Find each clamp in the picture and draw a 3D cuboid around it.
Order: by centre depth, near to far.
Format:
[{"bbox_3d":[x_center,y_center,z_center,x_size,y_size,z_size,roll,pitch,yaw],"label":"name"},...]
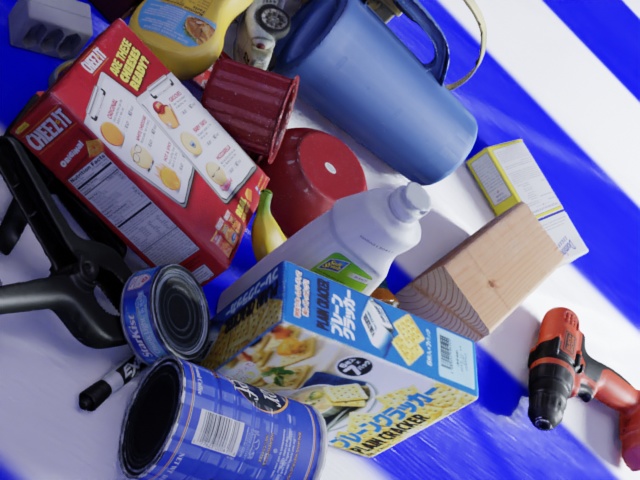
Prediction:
[{"bbox_3d":[-0.204,0.019,0.868,0.209,0.036,0.164,37,39,-48],"label":"clamp"},{"bbox_3d":[-0.244,-0.053,0.936,0.120,0.039,0.171,0,60,-52],"label":"clamp"}]

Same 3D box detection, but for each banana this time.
[{"bbox_3d":[-0.019,0.015,1.054,0.037,0.069,0.197,35,0,31],"label":"banana"}]

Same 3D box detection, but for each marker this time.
[{"bbox_3d":[-0.162,0.109,0.908,0.020,0.020,0.120,51,41,-1],"label":"marker"}]

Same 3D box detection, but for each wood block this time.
[{"bbox_3d":[0.183,0.044,1.208,0.091,0.090,0.205,55,41,3],"label":"wood block"}]

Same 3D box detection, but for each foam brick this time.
[{"bbox_3d":[-0.202,-0.271,1.119,0.051,0.053,0.078,45,43,-7],"label":"foam brick"}]

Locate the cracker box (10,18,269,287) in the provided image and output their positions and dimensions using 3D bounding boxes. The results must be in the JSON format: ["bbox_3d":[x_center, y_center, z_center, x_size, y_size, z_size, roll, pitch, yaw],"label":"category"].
[{"bbox_3d":[-0.155,-0.075,0.972,0.213,0.072,0.164,46,31,-17],"label":"cracker box"}]

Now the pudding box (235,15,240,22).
[{"bbox_3d":[-0.095,-0.305,1.249,0.113,0.039,0.090,39,44,-11],"label":"pudding box"}]

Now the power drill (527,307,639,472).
[{"bbox_3d":[0.323,0.189,1.253,0.187,0.057,0.184,39,42,-13],"label":"power drill"}]

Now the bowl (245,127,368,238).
[{"bbox_3d":[-0.003,-0.064,1.147,0.161,0.055,0.162,22,49,-28],"label":"bowl"}]

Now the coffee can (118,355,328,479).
[{"bbox_3d":[-0.079,0.165,0.878,0.140,0.103,0.103,24,48,-27],"label":"coffee can"}]

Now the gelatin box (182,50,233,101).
[{"bbox_3d":[-0.107,-0.163,1.142,0.089,0.030,0.073,43,41,-11],"label":"gelatin box"}]

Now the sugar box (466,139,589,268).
[{"bbox_3d":[0.268,-0.043,1.380,0.093,0.048,0.176,-17,78,-47],"label":"sugar box"}]

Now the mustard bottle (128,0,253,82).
[{"bbox_3d":[-0.138,-0.218,1.078,0.096,0.058,0.191,23,67,9],"label":"mustard bottle"}]

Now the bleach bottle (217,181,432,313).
[{"bbox_3d":[0.012,0.027,0.945,0.102,0.251,0.068,21,49,-30],"label":"bleach bottle"}]

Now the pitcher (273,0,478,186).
[{"bbox_3d":[0.073,-0.177,1.217,0.242,0.149,0.145,37,68,-26],"label":"pitcher"}]

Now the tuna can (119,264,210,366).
[{"bbox_3d":[-0.130,0.064,0.904,0.086,0.034,0.086,38,45,-51],"label":"tuna can"}]

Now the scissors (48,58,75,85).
[{"bbox_3d":[-0.182,-0.155,1.082,0.201,0.016,0.096,-17,75,-47],"label":"scissors"}]

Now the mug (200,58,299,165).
[{"bbox_3d":[-0.076,-0.124,1.074,0.081,0.117,0.093,18,43,2],"label":"mug"}]
